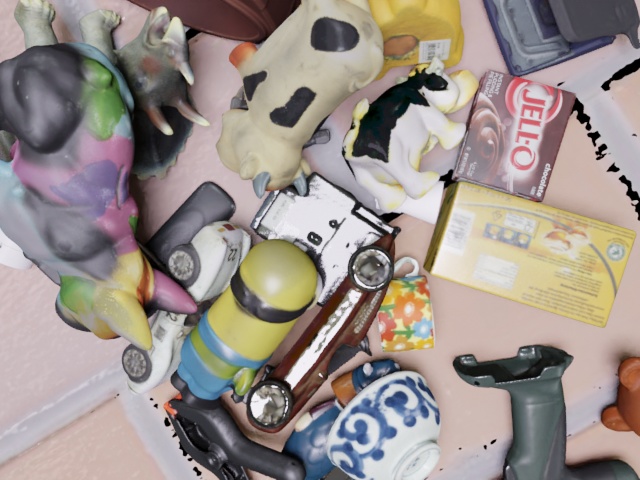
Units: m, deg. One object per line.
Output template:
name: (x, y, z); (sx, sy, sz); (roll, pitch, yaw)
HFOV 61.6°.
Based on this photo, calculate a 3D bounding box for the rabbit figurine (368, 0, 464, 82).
rabbit figurine: (0.064, -0.258, 0.502); (0.122, 0.162, 0.173); (-5, 74, 17)

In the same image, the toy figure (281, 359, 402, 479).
toy figure: (0.023, 0.178, 0.550); (0.154, 0.064, 0.058); (-48, 45, 0)

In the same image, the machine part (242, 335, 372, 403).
machine part: (-0.012, 0.132, 0.550); (0.139, 0.084, 0.039); (-31, 56, -6)

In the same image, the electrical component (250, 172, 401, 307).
electrical component: (-0.001, -0.002, 0.548); (0.134, 0.058, 0.115); (35, 92, 3)

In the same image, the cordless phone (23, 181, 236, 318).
cordless phone: (-0.192, -0.012, 0.564); (0.146, 0.089, 0.184); (43, 83, 1)

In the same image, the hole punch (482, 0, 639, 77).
hole punch: (0.228, -0.228, 0.516); (0.116, 0.092, 0.142); (-19, 87, -24)

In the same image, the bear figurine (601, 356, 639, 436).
bear figurine: (0.377, 0.166, 0.485); (0.196, 0.132, 0.120); (-3, 125, -2)

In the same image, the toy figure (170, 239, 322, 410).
toy figure: (-0.068, 0.080, 0.489); (0.082, 0.089, 0.180); (40, 100, -4)

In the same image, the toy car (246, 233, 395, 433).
toy car: (0.008, 0.082, 0.469); (0.053, 0.089, 0.202); (38, 87, 10)

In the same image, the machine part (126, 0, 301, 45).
machine part: (-0.123, -0.253, 0.479); (0.202, 0.201, 0.087); (18, 95, 4)

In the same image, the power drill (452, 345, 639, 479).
power drill: (0.188, 0.216, 0.527); (0.232, 0.086, 0.207); (-12, 87, 4)

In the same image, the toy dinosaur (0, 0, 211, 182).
toy dinosaur: (-0.289, -0.113, 0.546); (0.405, 0.131, 0.192); (-23, 89, 11)

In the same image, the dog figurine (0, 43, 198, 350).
dog figurine: (-0.177, -0.020, 0.436); (0.191, 0.108, 0.219); (-40, 93, 23)

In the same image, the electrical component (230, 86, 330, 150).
electrical component: (-0.047, -0.126, 0.557); (0.102, 0.045, 0.078); (-16, 119, 8)

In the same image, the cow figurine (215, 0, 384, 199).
cow figurine: (-0.023, -0.120, 0.468); (0.195, 0.085, 0.127); (-35, 72, 38)

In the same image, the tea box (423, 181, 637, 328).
tea box: (0.198, 0.011, 0.525); (0.170, 0.068, 0.098); (19, 94, 3)

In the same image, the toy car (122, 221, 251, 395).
toy car: (-0.134, 0.071, 0.538); (0.056, 0.073, 0.201); (32, 106, 14)

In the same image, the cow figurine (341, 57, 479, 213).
cow figurine: (0.083, -0.116, 0.505); (0.098, 0.068, 0.167); (40, 63, -16)

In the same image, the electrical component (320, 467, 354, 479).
electrical component: (0.029, 0.262, 0.570); (0.063, 0.021, 0.094); (37, 95, 4)
